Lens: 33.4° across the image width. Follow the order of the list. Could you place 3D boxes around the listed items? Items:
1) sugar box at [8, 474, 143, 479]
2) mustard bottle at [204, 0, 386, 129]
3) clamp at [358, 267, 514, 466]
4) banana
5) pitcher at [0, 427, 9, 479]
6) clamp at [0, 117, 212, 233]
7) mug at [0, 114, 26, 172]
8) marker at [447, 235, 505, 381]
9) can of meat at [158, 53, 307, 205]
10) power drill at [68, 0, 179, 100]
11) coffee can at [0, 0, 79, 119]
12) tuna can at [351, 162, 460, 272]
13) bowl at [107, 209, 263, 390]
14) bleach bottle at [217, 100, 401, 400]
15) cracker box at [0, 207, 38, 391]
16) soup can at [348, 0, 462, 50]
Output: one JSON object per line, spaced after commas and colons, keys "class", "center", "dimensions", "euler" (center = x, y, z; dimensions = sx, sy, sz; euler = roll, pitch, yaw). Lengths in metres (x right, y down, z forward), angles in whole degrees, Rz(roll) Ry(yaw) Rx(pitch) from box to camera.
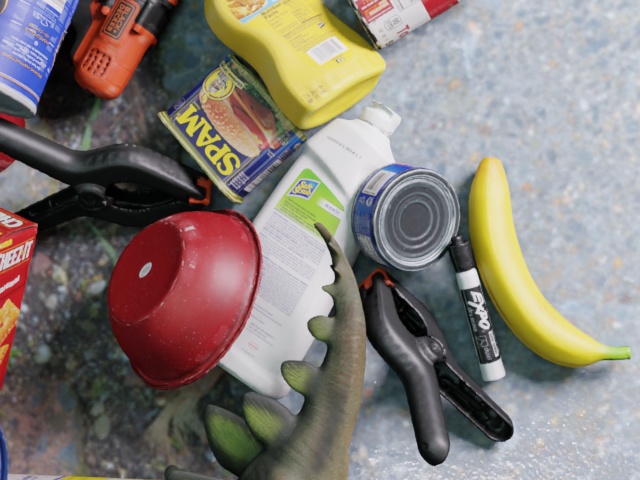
{"class": "sugar box", "center": [-0.206, 0.254, 0.928], "dimensions": [0.176, 0.048, 0.093], "euler": [0, 88, 16]}
{"class": "mustard bottle", "center": [-0.040, -0.185, 0.891], "dimensions": [0.096, 0.058, 0.192], "euler": [-35, 77, -30]}
{"class": "clamp", "center": [0.089, 0.100, 0.854], "dimensions": [0.039, 0.120, 0.171], "euler": [-37, 60, 26]}
{"class": "banana", "center": [0.166, 0.029, 0.860], "dimensions": [0.069, 0.037, 0.198], "euler": [-32, 82, -9]}
{"class": "pitcher", "center": [-0.384, 0.178, 0.865], "dimensions": [0.243, 0.144, 0.149], "euler": [-7, 72, 35]}
{"class": "clamp", "center": [-0.198, -0.053, 0.902], "dimensions": [0.210, 0.164, 0.036], "euler": [-1, 54, 5]}
{"class": "mug", "center": [-0.325, -0.108, 0.951], "dimensions": [0.117, 0.081, 0.093], "euler": [35, 95, 13]}
{"class": "marker", "center": [0.125, 0.054, 0.860], "dimensions": [0.020, 0.020, 0.121], "euler": [-15, 98, 12]}
{"class": "can of meat", "center": [-0.072, -0.096, 0.908], "dimensions": [0.084, 0.057, 0.102], "euler": [-41, 80, 5]}
{"class": "power drill", "center": [-0.212, -0.240, 0.945], "dimensions": [0.188, 0.057, 0.184], "euler": [29, 88, 14]}
{"class": "coffee can", "center": [-0.254, -0.183, 0.858], "dimensions": [0.103, 0.102, 0.140], "euler": [17, 81, 13]}
{"class": "tuna can", "center": [0.070, -0.018, 0.858], "dimensions": [0.086, 0.034, 0.086], "euler": [-6, 103, -28]}
{"class": "bowl", "center": [-0.123, 0.037, 0.869], "dimensions": [0.162, 0.055, 0.162], "euler": [-25, 49, 33]}
{"class": "bleach bottle", "center": [-0.006, 0.001, 0.886], "dimensions": [0.102, 0.068, 0.251], "euler": [34, 93, 13]}
{"class": "cracker box", "center": [-0.348, 0.056, 0.927], "dimensions": [0.164, 0.072, 0.214], "euler": [23, 111, 12]}
{"class": "soup can", "center": [0.075, -0.210, 0.873], "dimensions": [0.102, 0.068, 0.068], "euler": [-30, 82, 10]}
